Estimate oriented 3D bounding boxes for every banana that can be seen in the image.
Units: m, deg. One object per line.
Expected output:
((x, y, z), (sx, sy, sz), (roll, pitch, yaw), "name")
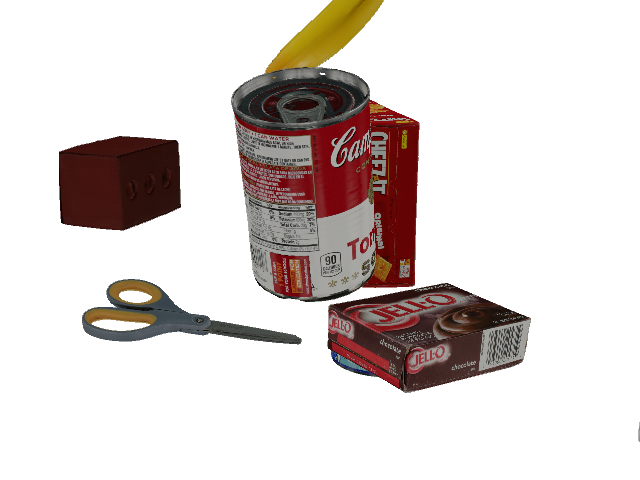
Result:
((0.018, -0.200, 0.933), (0.070, 0.037, 0.197), (-16, 32, 39), "banana")

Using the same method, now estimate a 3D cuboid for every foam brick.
((-0.142, -0.042, 0.758), (0.051, 0.053, 0.078), (7, 17, 23), "foam brick")

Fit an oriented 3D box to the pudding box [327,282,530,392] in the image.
((0.074, 0.065, 0.744), (0.113, 0.039, 0.090), (-6, 19, -34), "pudding box")

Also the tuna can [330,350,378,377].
((0.052, 0.093, 0.962), (0.086, 0.034, 0.086), (4, 14, -1), "tuna can")

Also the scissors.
((-0.122, 0.068, 1.011), (0.201, 0.016, 0.096), (0, 33, -7), "scissors")

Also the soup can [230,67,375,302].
((-0.007, -0.028, 0.543), (0.068, 0.102, 0.068), (-3, 31, 2), "soup can")

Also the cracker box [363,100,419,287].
((0.042, -0.058, 1.120), (0.072, 0.164, 0.214), (-3, 14, -10), "cracker box")

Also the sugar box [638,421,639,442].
((0.318, 0.147, 0.764), (0.048, 0.093, 0.176), (-21, 37, -40), "sugar box")
